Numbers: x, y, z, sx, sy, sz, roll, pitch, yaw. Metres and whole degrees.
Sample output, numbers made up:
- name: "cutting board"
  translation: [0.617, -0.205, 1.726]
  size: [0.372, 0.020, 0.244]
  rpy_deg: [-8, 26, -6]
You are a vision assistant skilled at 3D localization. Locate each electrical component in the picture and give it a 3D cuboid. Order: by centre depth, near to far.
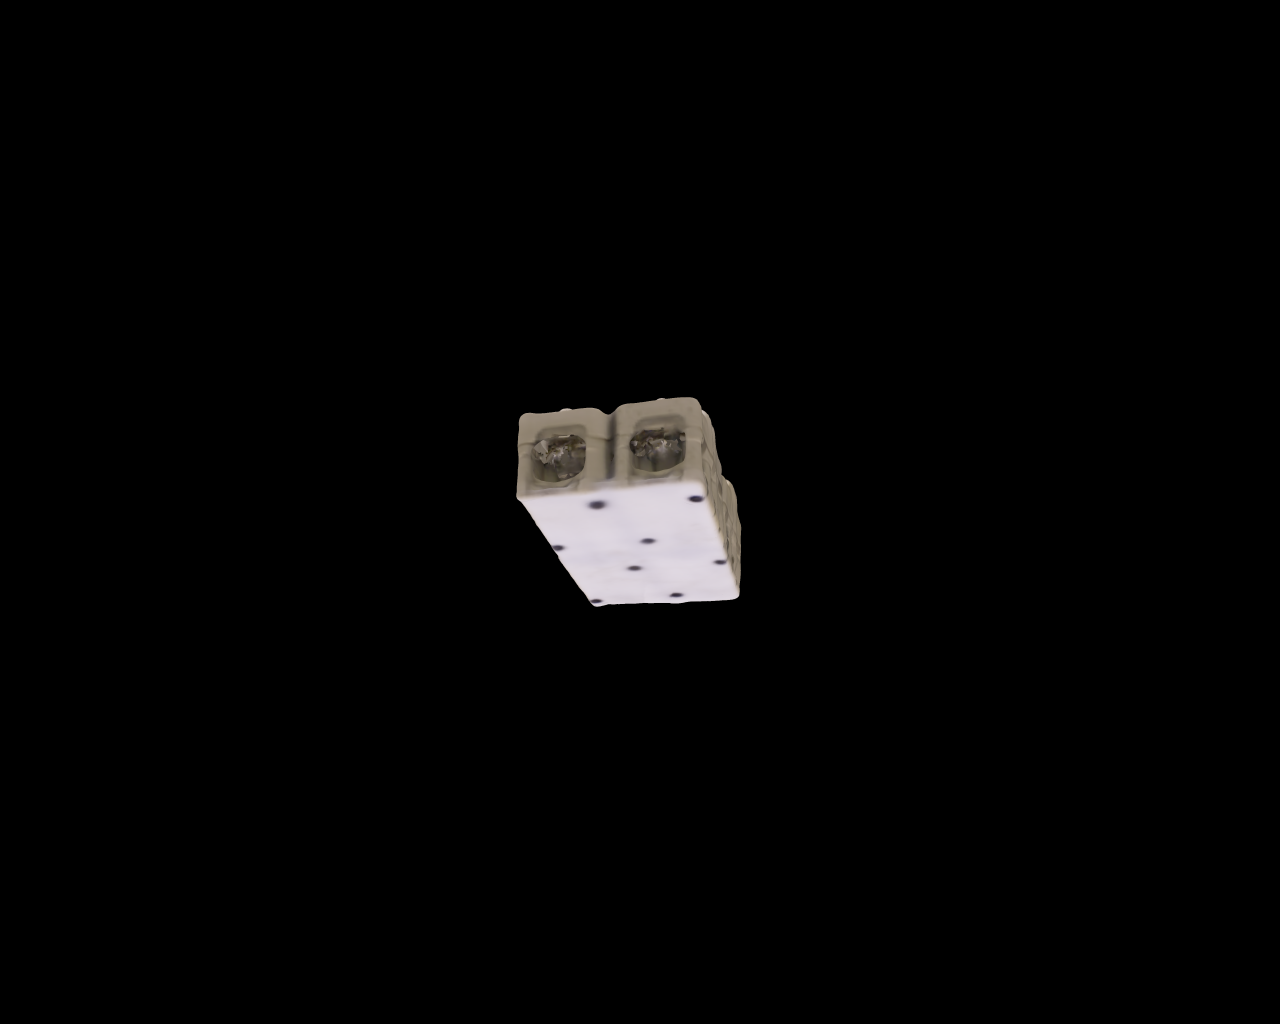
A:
- name: "electrical component"
  translation: [0.001, -0.003, 0.650]
  size: [0.105, 0.060, 0.186]
  rpy_deg: [-5, -24, 10]
